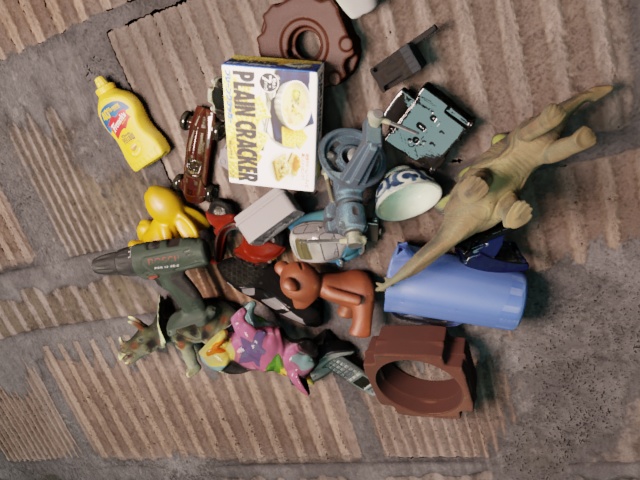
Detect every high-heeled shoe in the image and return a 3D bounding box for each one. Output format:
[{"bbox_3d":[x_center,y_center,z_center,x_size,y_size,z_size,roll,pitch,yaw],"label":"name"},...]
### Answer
[{"bbox_3d":[-0.104,0.113,1.161,0.249,0.086,0.145,20,155,31],"label":"high-heeled shoe"}]

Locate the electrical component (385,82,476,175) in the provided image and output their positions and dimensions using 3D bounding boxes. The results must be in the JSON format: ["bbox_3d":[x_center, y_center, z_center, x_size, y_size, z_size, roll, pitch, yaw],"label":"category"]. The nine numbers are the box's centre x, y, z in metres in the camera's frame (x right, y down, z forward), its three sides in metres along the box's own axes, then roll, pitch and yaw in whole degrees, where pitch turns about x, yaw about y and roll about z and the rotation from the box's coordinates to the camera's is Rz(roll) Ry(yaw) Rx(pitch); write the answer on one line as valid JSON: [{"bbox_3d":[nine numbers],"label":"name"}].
[{"bbox_3d":[0.176,-0.195,0.909,0.134,0.058,0.115,35,118,0],"label":"electrical component"}]

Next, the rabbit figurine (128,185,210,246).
[{"bbox_3d":[-0.319,-0.029,1.117,0.162,0.122,0.173,11,120,7],"label":"rabbit figurine"}]

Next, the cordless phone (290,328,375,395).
[{"bbox_3d":[0.040,0.296,1.176,0.184,0.089,0.146,38,120,-14],"label":"cordless phone"}]

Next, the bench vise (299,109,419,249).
[{"bbox_3d":[0.057,-0.111,0.882,0.129,0.223,0.240,13,150,-10],"label":"bench vise"}]

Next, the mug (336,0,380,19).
[{"bbox_3d":[0.062,-0.411,0.840,0.110,0.081,0.107,-18,118,19],"label":"mug"}]

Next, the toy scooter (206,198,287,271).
[{"bbox_3d":[-0.163,0.007,1.098,0.184,0.075,0.135,27,102,6],"label":"toy scooter"}]

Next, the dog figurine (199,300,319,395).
[{"bbox_3d":[-0.110,0.240,1.083,0.219,0.108,0.191,44,94,6],"label":"dog figurine"}]

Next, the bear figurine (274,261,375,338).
[{"bbox_3d":[0.006,0.109,1.042,0.196,0.120,0.131,2,110,-20],"label":"bear figurine"}]

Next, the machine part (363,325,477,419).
[{"bbox_3d":[0.202,0.261,1.070,0.202,0.087,0.200,-5,128,25],"label":"machine part"}]

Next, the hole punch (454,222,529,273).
[{"bbox_3d":[0.291,0.009,0.926,0.116,0.142,0.092,-20,111,14],"label":"hole punch"}]

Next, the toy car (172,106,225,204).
[{"bbox_3d":[-0.243,-0.164,1.071,0.089,0.053,0.202,22,120,12],"label":"toy car"}]

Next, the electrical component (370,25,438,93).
[{"bbox_3d":[0.144,-0.292,0.866,0.119,0.075,0.047,-28,103,24],"label":"electrical component"}]

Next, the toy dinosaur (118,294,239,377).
[{"bbox_3d":[-0.257,0.195,1.212,0.405,0.131,0.192,-17,108,18],"label":"toy dinosaur"}]

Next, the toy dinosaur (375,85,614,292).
[{"bbox_3d":[0.260,-0.072,0.837,0.471,0.198,0.105,-42,92,6],"label":"toy dinosaur"}]

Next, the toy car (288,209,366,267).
[{"bbox_3d":[-0.002,-0.003,1.020,0.162,0.103,0.109,-1,110,32],"label":"toy car"}]

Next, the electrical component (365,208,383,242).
[{"bbox_3d":[0.089,-0.020,1.040,0.063,0.021,0.093,8,116,15],"label":"electrical component"}]

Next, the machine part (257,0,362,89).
[{"bbox_3d":[-0.021,-0.331,0.913,0.180,0.056,0.179,8,115,17],"label":"machine part"}]

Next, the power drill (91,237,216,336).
[{"bbox_3d":[-0.317,0.092,1.093,0.232,0.086,0.207,-17,113,3],"label":"power drill"}]

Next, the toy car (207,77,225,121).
[{"bbox_3d":[-0.114,-0.246,0.986,0.202,0.056,0.073,17,125,12],"label":"toy car"}]
